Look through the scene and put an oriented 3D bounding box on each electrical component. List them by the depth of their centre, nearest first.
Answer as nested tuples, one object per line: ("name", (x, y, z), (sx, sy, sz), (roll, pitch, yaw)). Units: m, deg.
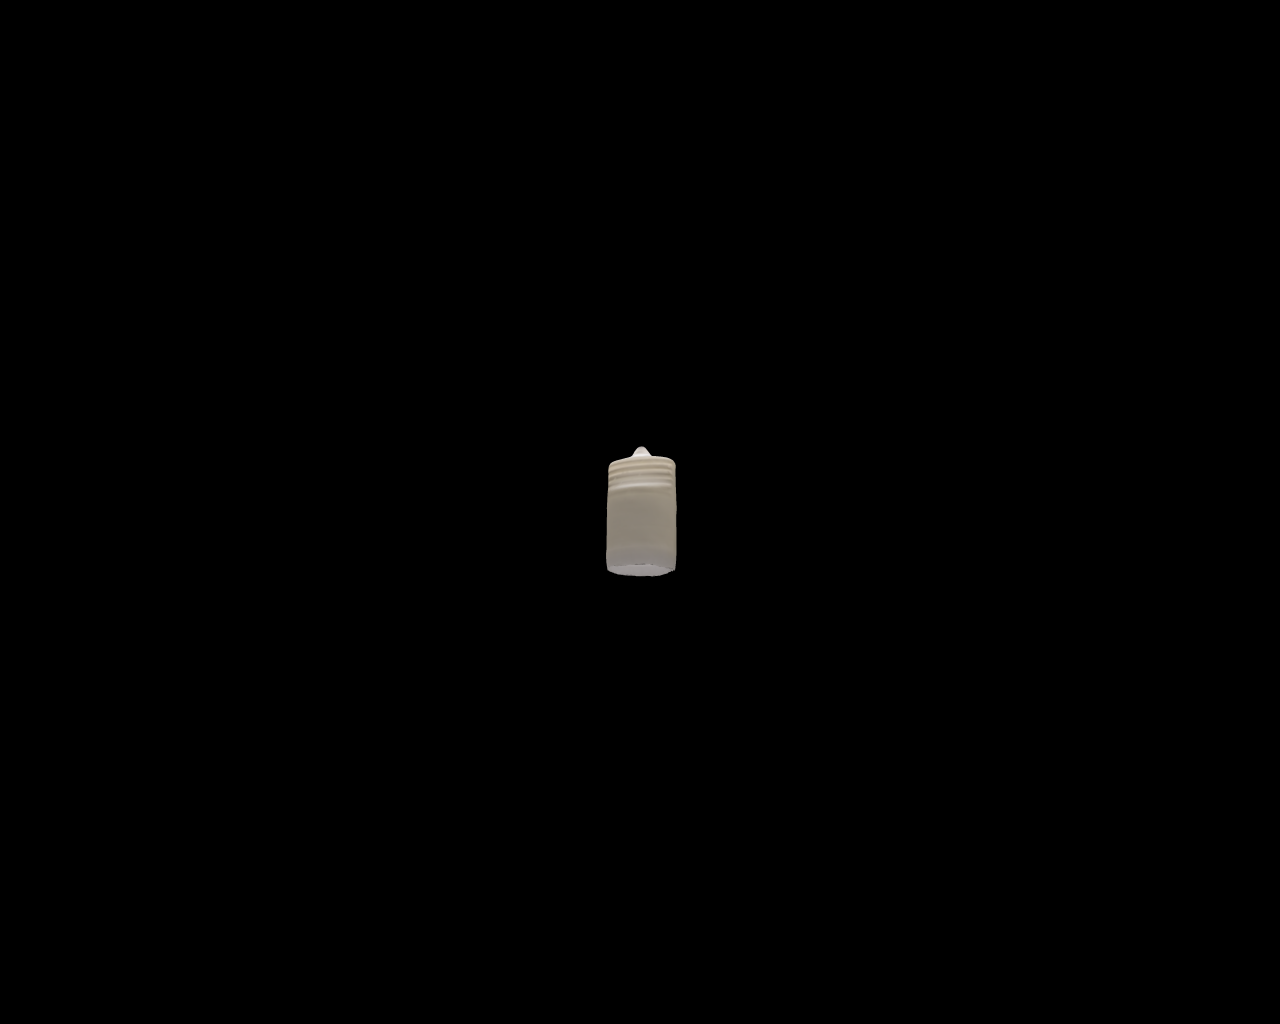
("electrical component", (0.001, -0.003, 0.650), (0.043, 0.081, 0.043), (0, -14, 0))
